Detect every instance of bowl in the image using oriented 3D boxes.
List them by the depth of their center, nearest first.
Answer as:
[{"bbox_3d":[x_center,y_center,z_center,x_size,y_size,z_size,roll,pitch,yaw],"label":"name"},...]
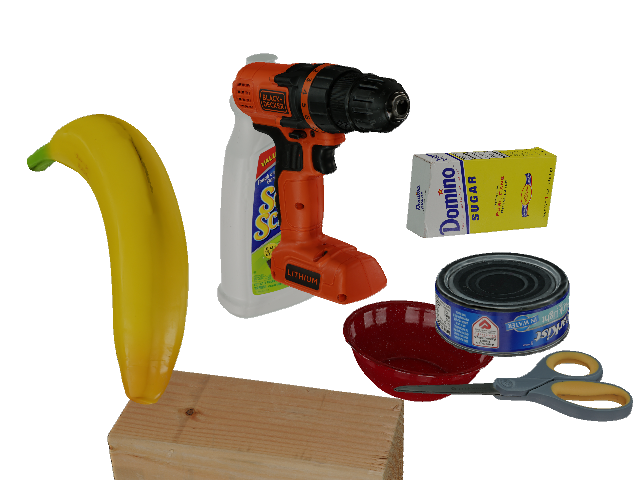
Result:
[{"bbox_3d":[0.101,0.124,1.135,0.162,0.055,0.162,5,24,-2],"label":"bowl"}]

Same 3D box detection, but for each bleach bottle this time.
[{"bbox_3d":[-0.057,-0.054,1.039,0.102,0.251,0.068,-16,28,-26],"label":"bleach bottle"}]

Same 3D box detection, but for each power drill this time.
[{"bbox_3d":[0.007,-0.048,0.846,0.057,0.188,0.185,-19,23,-35],"label":"power drill"}]

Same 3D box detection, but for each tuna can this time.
[{"bbox_3d":[0.116,0.039,0.682,0.086,0.034,0.086,-3,23,1],"label":"tuna can"}]

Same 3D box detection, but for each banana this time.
[{"bbox_3d":[-0.097,-0.009,0.527,0.037,0.070,0.198,12,30,-36],"label":"banana"}]

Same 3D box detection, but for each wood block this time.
[{"bbox_3d":[-0.045,0.168,0.816,0.206,0.090,0.090,6,32,13],"label":"wood block"}]

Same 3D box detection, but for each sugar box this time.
[{"bbox_3d":[0.190,-0.057,1.253,0.176,0.093,0.048,-7,21,-26],"label":"sugar box"}]

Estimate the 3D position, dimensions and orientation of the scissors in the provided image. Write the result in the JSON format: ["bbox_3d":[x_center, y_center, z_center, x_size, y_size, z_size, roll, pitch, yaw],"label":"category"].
[{"bbox_3d":[0.165,0.117,0.918,0.202,0.016,0.096,9,28,3],"label":"scissors"}]
